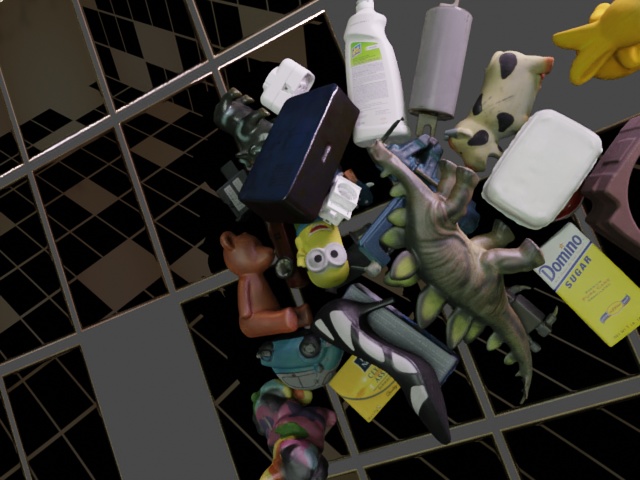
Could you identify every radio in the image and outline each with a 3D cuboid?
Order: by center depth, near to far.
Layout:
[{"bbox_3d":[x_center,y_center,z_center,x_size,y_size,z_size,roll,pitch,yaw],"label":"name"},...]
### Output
[{"bbox_3d":[-0.035,-0.138,0.880,0.131,0.073,0.229,0,58,45],"label":"radio"}]

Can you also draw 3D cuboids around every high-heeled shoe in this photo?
[{"bbox_3d":[0.084,0.195,0.787,0.145,0.086,0.248,-26,78,19],"label":"high-heeled shoe"}]

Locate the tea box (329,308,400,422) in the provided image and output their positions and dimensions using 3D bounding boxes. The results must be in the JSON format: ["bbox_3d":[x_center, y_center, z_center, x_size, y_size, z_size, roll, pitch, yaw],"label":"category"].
[{"bbox_3d":[0.107,0.211,0.918,0.098,0.068,0.169,39,102,14],"label":"tea box"}]

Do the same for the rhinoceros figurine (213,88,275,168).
[{"bbox_3d":[-0.124,-0.193,0.993,0.190,0.073,0.112,45,101,13],"label":"rhinoceros figurine"}]

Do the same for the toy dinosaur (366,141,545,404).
[{"bbox_3d":[0.212,0.049,0.786,0.198,0.105,0.471,-41,102,6],"label":"toy dinosaur"}]

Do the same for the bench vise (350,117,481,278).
[{"bbox_3d":[0.134,-0.050,0.860,0.223,0.129,0.240,44,73,-11],"label":"bench vise"}]

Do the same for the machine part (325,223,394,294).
[{"bbox_3d":[0.057,0.038,0.952,0.139,0.039,0.084,-42,84,12],"label":"machine part"}]

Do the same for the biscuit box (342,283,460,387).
[{"bbox_3d":[0.120,0.149,0.848,0.203,0.059,0.062,36,98,16],"label":"biscuit box"}]

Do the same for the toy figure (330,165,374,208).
[{"bbox_3d":[0.026,-0.108,0.954,0.155,0.064,0.058,38,56,15],"label":"toy figure"}]

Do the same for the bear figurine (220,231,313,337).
[{"bbox_3d":[-0.100,0.071,0.963,0.132,0.120,0.195,-11,82,18],"label":"bear figurine"}]

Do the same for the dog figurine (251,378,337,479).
[{"bbox_3d":[-0.060,0.325,0.895,0.192,0.219,0.108,35,97,14],"label":"dog figurine"}]

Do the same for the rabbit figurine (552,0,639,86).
[{"bbox_3d":[0.422,-0.299,0.765,0.162,0.173,0.122,-21,87,12],"label":"rabbit figurine"}]

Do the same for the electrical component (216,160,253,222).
[{"bbox_3d":[-0.153,-0.100,1.016,0.075,0.047,0.119,-34,82,15],"label":"electrical component"}]

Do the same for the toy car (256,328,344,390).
[{"bbox_3d":[-0.025,0.210,0.941,0.162,0.109,0.103,-15,89,21],"label":"toy car"}]

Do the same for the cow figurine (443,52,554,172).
[{"bbox_3d":[0.277,-0.203,0.858,0.127,0.085,0.194,18,98,11],"label":"cow figurine"}]

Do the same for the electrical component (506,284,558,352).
[{"bbox_3d":[0.328,0.120,0.862,0.102,0.045,0.078,38,129,17],"label":"electrical component"}]

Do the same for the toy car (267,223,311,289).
[{"bbox_3d":[-0.066,-0.008,0.951,0.053,0.089,0.202,-29,70,25],"label":"toy car"}]

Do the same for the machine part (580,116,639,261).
[{"bbox_3d":[0.496,-0.069,0.758,0.201,0.087,0.201,33,94,-1],"label":"machine part"}]

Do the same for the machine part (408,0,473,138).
[{"bbox_3d":[0.199,-0.288,0.887,0.079,0.079,0.243,11,92,18],"label":"machine part"}]

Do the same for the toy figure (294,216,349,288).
[{"bbox_3d":[0.002,-0.004,0.919,0.082,0.089,0.180,-30,54,16],"label":"toy figure"}]
